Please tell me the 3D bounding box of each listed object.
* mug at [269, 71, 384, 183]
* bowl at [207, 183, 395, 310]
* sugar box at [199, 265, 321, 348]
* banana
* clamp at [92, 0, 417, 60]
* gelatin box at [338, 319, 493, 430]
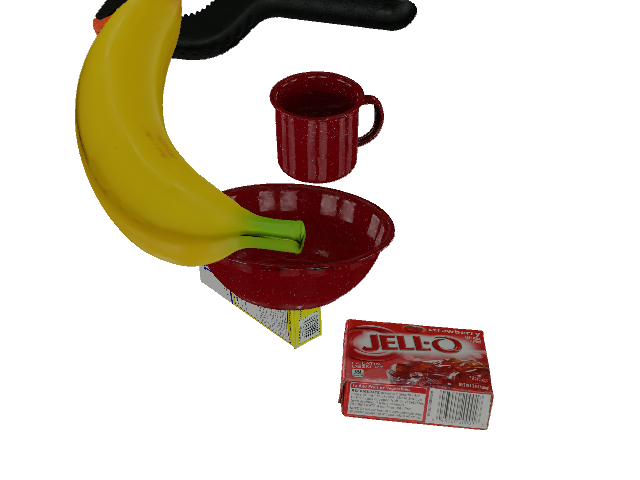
[{"bbox_3d":[0.008,-0.114,1.070,0.117,0.081,0.093,-14,40,-16],"label":"mug"},{"bbox_3d":[-0.024,0.009,0.826,0.162,0.055,0.162,2,24,-1],"label":"bowl"},{"bbox_3d":[-0.071,0.039,1.195,0.048,0.093,0.176,-25,40,-31],"label":"sugar box"},{"bbox_3d":[-0.070,-0.049,0.455,0.069,0.037,0.198,-9,45,-20],"label":"banana"},{"bbox_3d":[-0.050,-0.173,0.725,0.210,0.165,0.036,-31,-18,-7],"label":"clamp"},{"bbox_3d":[0.057,0.079,0.650,0.089,0.030,0.073,6,25,1],"label":"gelatin box"}]
